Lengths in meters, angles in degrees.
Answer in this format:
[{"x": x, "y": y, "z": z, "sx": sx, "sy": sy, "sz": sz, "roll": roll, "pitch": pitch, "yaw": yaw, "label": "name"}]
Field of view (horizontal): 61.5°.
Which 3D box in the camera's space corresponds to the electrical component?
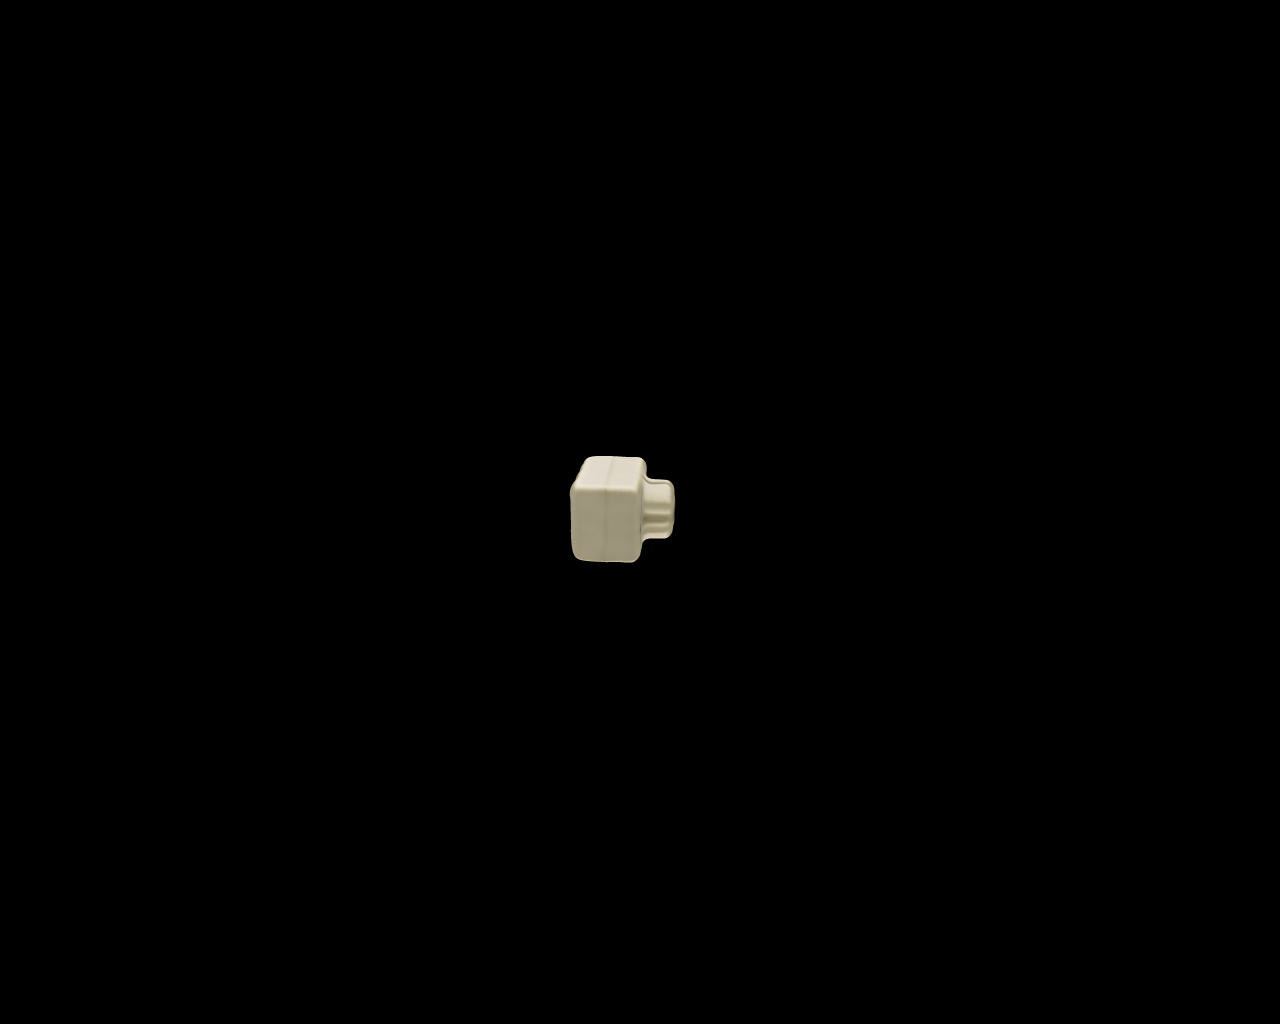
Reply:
[{"x": 0.001, "y": -0.003, "z": 0.650, "sx": 0.077, "sy": 0.047, "sz": 0.066, "roll": 1, "pitch": 20, "yaw": 3, "label": "electrical component"}]
